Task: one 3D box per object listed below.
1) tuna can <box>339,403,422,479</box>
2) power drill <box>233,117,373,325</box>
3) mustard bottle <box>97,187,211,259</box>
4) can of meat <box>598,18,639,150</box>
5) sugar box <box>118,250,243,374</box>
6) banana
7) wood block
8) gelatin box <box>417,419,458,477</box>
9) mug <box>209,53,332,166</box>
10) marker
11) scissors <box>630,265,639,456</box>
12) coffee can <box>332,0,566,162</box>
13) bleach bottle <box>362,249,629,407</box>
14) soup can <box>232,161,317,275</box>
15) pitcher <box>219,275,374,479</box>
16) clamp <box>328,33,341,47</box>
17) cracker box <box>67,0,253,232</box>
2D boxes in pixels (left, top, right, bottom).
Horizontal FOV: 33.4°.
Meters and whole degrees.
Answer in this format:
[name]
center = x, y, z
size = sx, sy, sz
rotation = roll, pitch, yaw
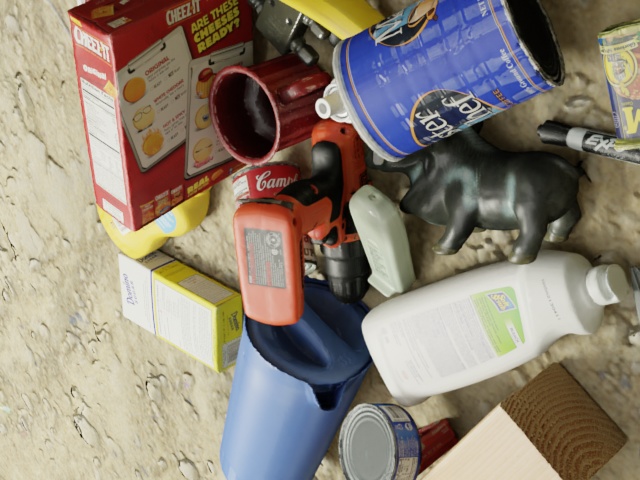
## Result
[tuna can]
center = 0.055, 0.193, 0.978
size = 0.086, 0.033, 0.086
rotation = -12, 76, 55
[power drill]
center = -0.006, 0.001, 0.936
size = 0.057, 0.187, 0.184
rotation = 3, 114, 23
[mustard bottle]
center = -0.174, -0.048, 1.176
size = 0.192, 0.058, 0.096
rotation = -24, 94, 49
[can of meat]
center = 0.243, -0.111, 0.717
size = 0.102, 0.057, 0.084
rotation = -3, 105, 46
[sugar box]
center = -0.163, 0.076, 1.241
size = 0.176, 0.048, 0.093
rotation = 27, 128, 38
[banana]
center = 0.020, -0.176, 0.884
size = 0.197, 0.069, 0.037
rotation = 31, 143, -15
[wood block]
center = 0.161, 0.210, 0.942
size = 0.091, 0.090, 0.206
rotation = 49, 138, 16
[gelatin box]
center = 0.081, 0.212, 1.037
size = 0.030, 0.073, 0.089
rotation = 58, 139, 5
[mug]
center = -0.035, -0.128, 0.974
size = 0.117, 0.081, 0.093
rotation = -24, 92, 49
[marker]
center = 0.215, -0.070, 0.793
size = 0.121, 0.020, 0.020
rotation = 19, 123, 39
[scissors]
center = 0.285, 0.120, 0.824
size = 0.096, 0.016, 0.202
rotation = 13, 119, 40
[coffee can]
center = 0.095, -0.132, 0.790
size = 0.141, 0.102, 0.103
rotation = -23, 93, 28
[bleach bottle]
center = 0.151, 0.072, 0.904
size = 0.251, 0.067, 0.102
rotation = -22, 98, 46
[soup can]
center = -0.044, -0.016, 1.027
size = 0.069, 0.068, 0.102
rotation = -29, 66, 49
[pitcher]
center = -0.034, 0.155, 1.100
size = 0.145, 0.149, 0.243
rotation = 30, 134, 12
[clamp]
center = -0.017, -0.275, 0.913
size = 0.165, 0.036, 0.210
rotation = 39, 137, 23
[cracker box]
center = -0.141, -0.138, 0.996
size = 0.072, 0.163, 0.214
rotation = 31, 139, 31
